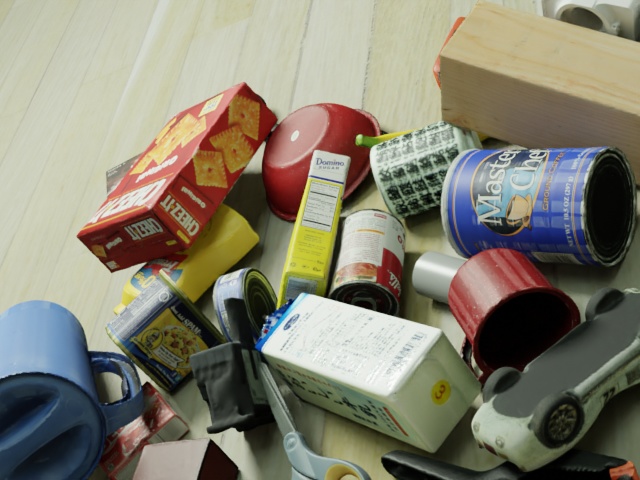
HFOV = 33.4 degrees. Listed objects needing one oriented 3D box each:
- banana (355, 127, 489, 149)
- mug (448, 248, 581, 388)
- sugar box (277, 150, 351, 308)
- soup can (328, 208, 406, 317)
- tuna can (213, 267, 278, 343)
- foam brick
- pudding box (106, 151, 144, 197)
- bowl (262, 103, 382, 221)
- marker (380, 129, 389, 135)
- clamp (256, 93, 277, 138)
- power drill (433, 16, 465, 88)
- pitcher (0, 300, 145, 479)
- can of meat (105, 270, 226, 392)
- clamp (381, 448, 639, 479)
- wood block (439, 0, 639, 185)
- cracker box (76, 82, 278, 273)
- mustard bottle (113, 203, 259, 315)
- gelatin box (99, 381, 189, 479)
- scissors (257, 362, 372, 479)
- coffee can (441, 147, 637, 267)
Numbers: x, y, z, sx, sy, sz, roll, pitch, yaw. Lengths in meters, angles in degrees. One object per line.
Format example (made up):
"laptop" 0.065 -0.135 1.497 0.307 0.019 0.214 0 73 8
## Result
"banana" 0.140 -0.115 1.119 0.198 0.069 0.037 -17 77 12
"mug" 0.152 0.069 0.892 0.117 0.093 0.081 -65 24 21
"sugar box" -0.007 0.001 1.077 0.048 0.093 0.176 11 46 -2
"soup can" 0.046 0.027 1.028 0.069 0.068 0.102 -16 39 24
"tuna can" -0.070 0.071 1.056 0.034 0.086 0.086 -19 39 19
"foam brick" -0.123 0.217 0.963 0.078 0.053 0.051 -13 42 29
"pudding box" -0.221 -0.077 1.384 0.113 0.039 0.090 -28 37 10
"bowl" -0.012 -0.102 1.212 0.162 0.055 0.162 -26 41 24
"marker" 0.061 -0.123 1.226 0.020 0.020 0.121 -41 36 -8
"clamp" -0.091 -0.144 1.354 0.120 0.039 0.171 -23 41 18
"power drill" 0.229 -0.215 1.163 0.188 0.057 0.184 0 49 39
"pitcher" -0.278 0.147 1.082 0.145 0.149 0.243 -54 20 7
"can of meat" -0.157 0.095 1.087 0.084 0.102 0.058 -44 37 -8
"clamp" 0.131 0.195 0.797 0.210 0.036 0.164 -22 31 13
"wood block" 0.224 -0.139 0.991 0.206 0.091 0.090 22 58 24
"cracker box" -0.164 -0.072 1.224 0.165 0.072 0.213 -16 33 48
"mustard bottle" -0.161 0.041 1.186 0.191 0.058 0.096 -45 35 -12
"gelatin box" -0.183 0.193 1.057 0.089 0.030 0.073 -42 36 -10
"scissors" -0.005 0.172 0.900 0.096 0.016 0.202 -31 51 27
"coffee can" 0.193 -0.031 0.946 0.141 0.102 0.102 3 50 40
